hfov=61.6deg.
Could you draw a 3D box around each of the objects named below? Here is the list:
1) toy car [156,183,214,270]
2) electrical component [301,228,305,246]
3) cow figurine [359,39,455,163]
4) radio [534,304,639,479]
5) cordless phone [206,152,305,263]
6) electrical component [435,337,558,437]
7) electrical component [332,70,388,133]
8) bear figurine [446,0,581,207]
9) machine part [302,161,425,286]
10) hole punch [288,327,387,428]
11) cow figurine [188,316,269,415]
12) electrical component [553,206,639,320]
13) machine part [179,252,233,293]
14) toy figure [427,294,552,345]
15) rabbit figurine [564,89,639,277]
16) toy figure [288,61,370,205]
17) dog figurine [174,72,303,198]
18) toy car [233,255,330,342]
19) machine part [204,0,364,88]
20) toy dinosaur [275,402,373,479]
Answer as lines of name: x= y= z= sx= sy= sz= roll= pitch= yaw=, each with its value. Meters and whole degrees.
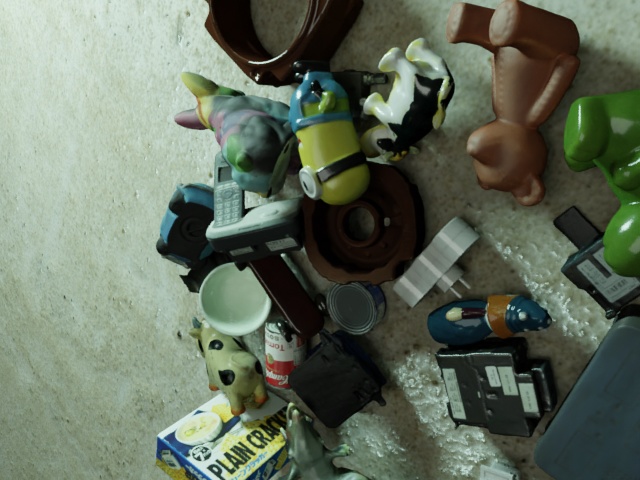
toy car: x=-0.207 y=-0.033 z=0.910 sx=0.109 sy=0.103 sz=0.161 roll=24 pitch=119 yaw=-14
electrical component: x=-0.002 y=-0.002 z=0.820 sx=0.063 sy=0.021 sz=0.094 roll=-20 pitch=92 yaw=38
cow figurine: x=0.105 y=-0.147 z=0.656 sx=0.098 sy=0.068 sz=0.167 roll=51 pitch=148 yaw=23
radio: x=0.347 y=0.195 z=0.596 sx=0.131 sy=0.073 sz=0.229 roll=31 pitch=118 yaw=26
cordless phone: x=-0.096 y=-0.068 z=0.814 sx=0.147 sy=0.088 sz=0.184 roll=-13 pitch=64 yaw=12
electrical component: x=0.228 y=0.186 z=0.688 sx=0.134 sy=0.058 sz=0.114 roll=-8 pitch=101 yaw=37
electrical component: x=0.038 y=-0.188 z=0.722 sx=0.102 sy=0.045 sz=0.078 roll=17 pitch=115 yaw=31
bear figurine: x=0.194 y=-0.141 z=0.577 sx=0.120 sy=0.132 sz=0.195 roll=-128 pitch=48 yaw=-59
machine part: x=0.059 y=-0.023 z=0.734 sx=0.180 sy=0.056 sz=0.179 roll=3 pitch=97 yaw=28
hole punch: x=0.032 y=0.202 z=0.820 sx=0.116 sy=0.092 sz=0.142 roll=-42 pitch=84 yaw=22
cow figurine: x=-0.168 y=0.203 z=0.943 sx=0.195 sy=0.085 sz=0.127 roll=23 pitch=122 yaw=54
electrical component: x=0.307 y=0.017 z=0.587 sx=0.119 sy=0.048 sz=0.075 roll=53 pitch=126 yaw=10
machine part: x=-0.197 y=0.056 z=0.971 sx=0.139 sy=0.039 sz=0.084 roll=-31 pitch=90 yaw=36
toy figure: x=0.209 y=0.098 z=0.671 sx=0.155 sy=0.064 sz=0.057 roll=-18 pitch=79 yaw=39
rabbit figurine: x=0.319 y=-0.050 z=0.517 sx=0.159 sy=0.121 sz=0.170 roll=-3 pitch=87 yaw=15
toy figure: x=0.010 y=-0.133 z=0.674 sx=0.089 sy=0.082 sz=0.180 roll=-8 pitch=88 yaw=27
dog figurine: x=-0.127 y=-0.161 z=0.774 sx=0.219 sy=0.191 sz=0.108 roll=24 pitch=124 yaw=11
toy car: x=-0.064 y=0.066 z=0.848 sx=0.202 sy=0.089 sz=0.053 roll=53 pitch=169 yaw=12
machine part: x=-0.058 y=-0.327 z=0.725 sx=0.201 sy=0.087 sz=0.201 roll=49 pitch=125 yaw=13
toy dinosaur: x=0.085 y=0.407 z=0.808 sx=0.405 sy=0.192 sz=0.131 roll=35 pitch=88 yaw=-8
